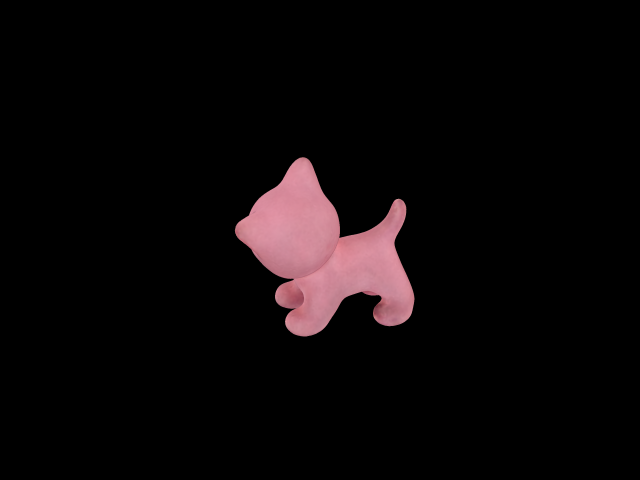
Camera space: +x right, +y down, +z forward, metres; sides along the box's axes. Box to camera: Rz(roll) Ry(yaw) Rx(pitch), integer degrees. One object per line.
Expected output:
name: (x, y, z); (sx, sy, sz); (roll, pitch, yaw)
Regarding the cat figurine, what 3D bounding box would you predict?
cat figurine: (0.004, 0.001, 0.400); (0.128, 0.118, 0.067); (-7, 27, -14)
